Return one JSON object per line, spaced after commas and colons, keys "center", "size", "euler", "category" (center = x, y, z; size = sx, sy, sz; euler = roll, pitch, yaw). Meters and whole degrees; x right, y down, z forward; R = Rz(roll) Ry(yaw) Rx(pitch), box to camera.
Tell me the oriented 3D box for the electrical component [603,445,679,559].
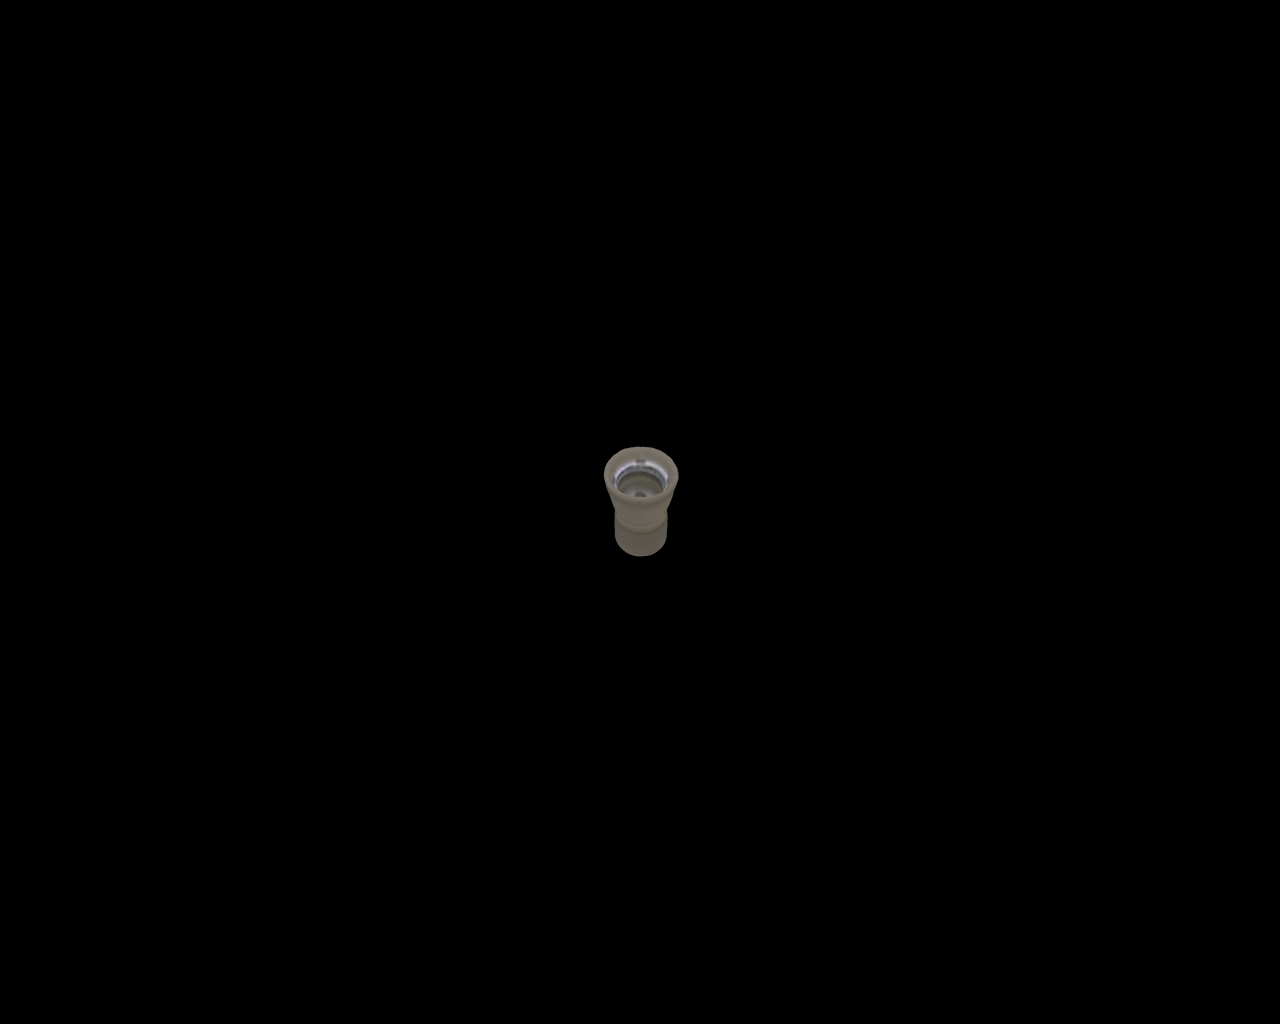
{"center": [0.001, -0.003, 0.650], "size": [0.044, 0.044, 0.065], "euler": [0, -40, 0], "category": "electrical component"}
